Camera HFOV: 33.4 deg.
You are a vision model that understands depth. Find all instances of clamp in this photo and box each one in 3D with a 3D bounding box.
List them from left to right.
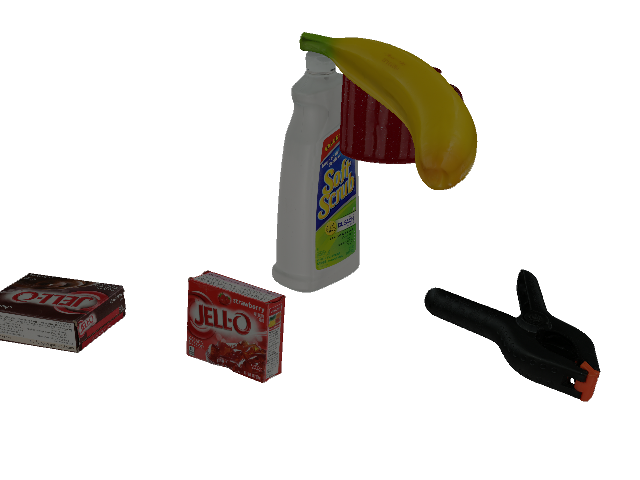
[{"bbox_3d":[0.187,0.077,0.935,0.120,0.039,0.172,-21,42,-31],"label":"clamp"}]

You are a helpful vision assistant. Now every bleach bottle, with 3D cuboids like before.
[{"bbox_3d":[-0.005,-0.077,1.144,0.068,0.251,0.102,22,33,40],"label":"bleach bottle"}]

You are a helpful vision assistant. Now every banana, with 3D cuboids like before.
[{"bbox_3d":[0.053,-0.081,0.649,0.069,0.037,0.198,-12,34,-19],"label":"banana"}]

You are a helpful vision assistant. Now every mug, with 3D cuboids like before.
[{"bbox_3d":[0.071,-0.115,0.961,0.117,0.081,0.093,1,16,-6],"label":"mug"}]

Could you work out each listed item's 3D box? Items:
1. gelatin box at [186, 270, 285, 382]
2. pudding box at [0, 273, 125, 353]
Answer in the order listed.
[{"bbox_3d":[-0.074,0.073,0.914,0.089,0.073,0.030,16,22,31],"label":"gelatin box"},{"bbox_3d":[-0.260,0.069,1.034,0.114,0.039,0.090,4,20,19],"label":"pudding box"}]
